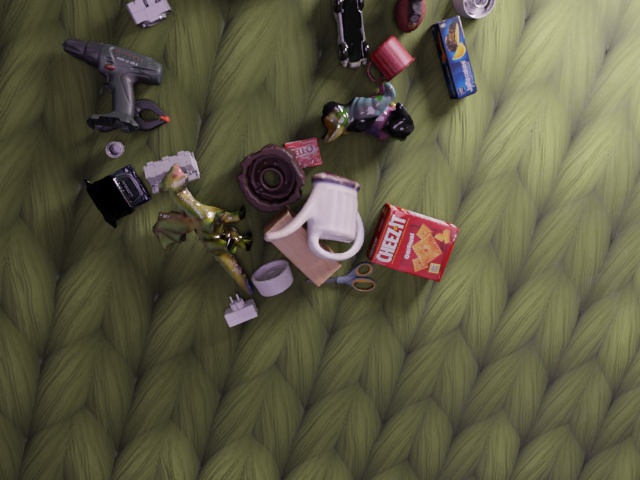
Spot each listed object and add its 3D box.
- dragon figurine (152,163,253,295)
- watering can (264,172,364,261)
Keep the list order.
[{"bbox_3d":[-0.314,-0.010,1.344,0.243,0.125,0.401,5,126,14],"label":"dragon figurine"},{"bbox_3d":[0.004,-0.065,1.297,0.346,0.104,0.226,13,78,-47],"label":"watering can"}]
